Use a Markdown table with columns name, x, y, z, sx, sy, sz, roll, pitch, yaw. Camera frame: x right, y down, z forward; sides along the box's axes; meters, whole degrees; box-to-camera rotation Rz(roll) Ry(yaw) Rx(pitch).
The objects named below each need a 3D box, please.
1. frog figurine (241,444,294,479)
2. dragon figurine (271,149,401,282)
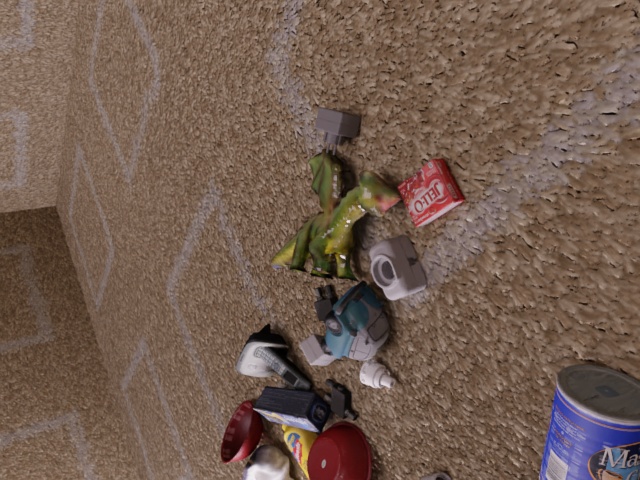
| name | x | y | z | sx | sy | sz | roll | pitch | yaw |
| --- | --- | --- | --- | --- | --- | --- | --- | --- | --- |
| frog figurine | -0.106 | 0.588 | 1.275 | 0.160 | 0.124 | 0.135 | 23 | 114 | 7 |
| dragon figurine | 0.003 | -0.049 | 0.974 | 0.410 | 0.122 | 0.244 | 2 | 83 | 58 |
